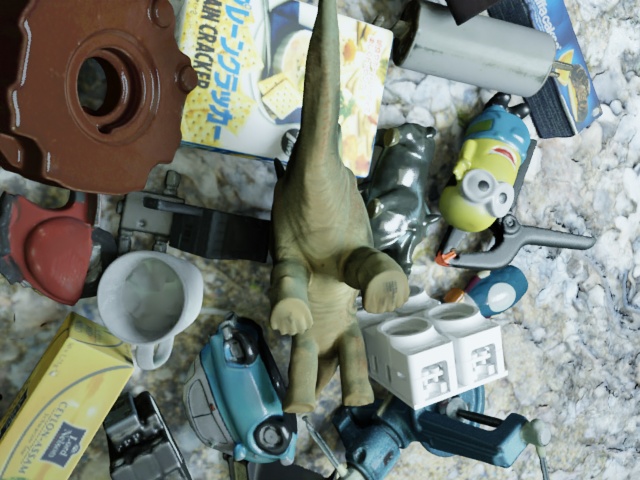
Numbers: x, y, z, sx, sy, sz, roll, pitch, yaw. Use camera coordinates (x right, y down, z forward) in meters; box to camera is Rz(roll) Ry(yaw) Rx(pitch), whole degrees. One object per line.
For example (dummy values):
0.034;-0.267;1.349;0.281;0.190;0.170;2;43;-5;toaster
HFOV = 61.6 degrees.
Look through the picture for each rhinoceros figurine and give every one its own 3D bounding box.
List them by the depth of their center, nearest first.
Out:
0.088;-0.043;0.627;0.112;0.073;0.190;6;92;-33;rhinoceros figurine

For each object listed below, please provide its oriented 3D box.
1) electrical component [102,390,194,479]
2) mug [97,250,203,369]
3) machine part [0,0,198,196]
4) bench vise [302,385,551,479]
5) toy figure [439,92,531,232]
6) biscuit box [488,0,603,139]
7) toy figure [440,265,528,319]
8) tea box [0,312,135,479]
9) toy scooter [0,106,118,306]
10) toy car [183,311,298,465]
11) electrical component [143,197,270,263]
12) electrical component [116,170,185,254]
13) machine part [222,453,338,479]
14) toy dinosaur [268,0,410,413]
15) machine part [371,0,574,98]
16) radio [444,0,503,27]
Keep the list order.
-0.167;0.216;0.526;0.058;0.115;0.134;-27;106;-22;electrical component
-0.148;0.063;0.513;0.081;0.107;0.109;-3;91;5;mug
-0.174;-0.118;0.416;0.179;0.056;0.179;-37;135;-49;machine part
0.126;0.202;0.589;0.223;0.241;0.128;-28;103;-34;bench vise
0.203;-0.091;0.651;0.082;0.089;0.180;19;64;9;toy figure
0.288;-0.232;0.686;0.059;0.063;0.202;-36;109;-16;biscuit box
0.194;0.080;0.690;0.154;0.057;0.064;-24;74;-16;toy figure
-0.248;0.163;0.496;0.068;0.098;0.169;34;81;-22;tea box
-0.247;-0.033;0.473;0.135;0.075;0.183;6;93;-40;toy scooter
-0.090;0.163;0.560;0.103;0.109;0.161;-24;97;-1;toy car
-0.113;-0.009;0.522;0.119;0.075;0.047;7;94;-49;electrical component
-0.172;-0.028;0.543;0.063;0.021;0.094;12;92;-23;electrical component
-0.043;0.270;0.586;0.039;0.139;0.084;-16;102;-62;machine part
-0.001;-0.001;0.478;0.105;0.199;0.470;-2;132;-11;toy dinosaur
0.174;-0.217;0.616;0.243;0.079;0.079;8;93;-11;machine part
0.218;-0.316;0.564;0.073;0.131;0.229;55;46;-17;radio
